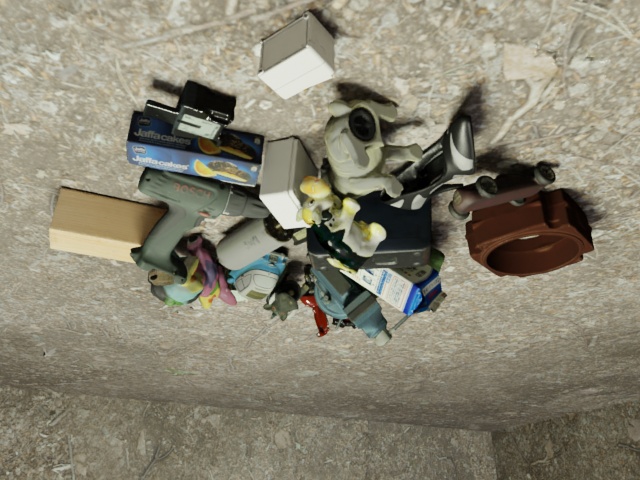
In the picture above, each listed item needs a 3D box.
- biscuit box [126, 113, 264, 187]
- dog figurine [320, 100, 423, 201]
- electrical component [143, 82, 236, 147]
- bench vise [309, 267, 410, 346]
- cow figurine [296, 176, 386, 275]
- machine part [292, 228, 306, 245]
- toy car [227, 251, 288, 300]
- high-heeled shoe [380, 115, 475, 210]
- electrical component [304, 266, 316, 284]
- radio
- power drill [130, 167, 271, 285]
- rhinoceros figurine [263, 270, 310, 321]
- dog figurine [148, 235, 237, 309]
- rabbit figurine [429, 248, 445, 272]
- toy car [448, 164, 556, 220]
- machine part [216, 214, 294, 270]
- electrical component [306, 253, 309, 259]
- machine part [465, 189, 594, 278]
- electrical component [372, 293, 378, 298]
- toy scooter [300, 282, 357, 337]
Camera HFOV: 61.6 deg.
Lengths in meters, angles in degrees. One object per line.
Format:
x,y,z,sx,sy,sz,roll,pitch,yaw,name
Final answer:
-0.191,-0.139,0.830,0.203,0.063,0.059,8,150,-13,biscuit box
0.034,-0.127,0.826,0.191,0.121,0.172,-10,121,54,dog figurine
-0.187,-0.182,0.765,0.119,0.048,0.075,13,149,-20,electrical component
0.074,0.133,1.136,0.224,0.129,0.240,37,171,14,bench vise
0.019,-0.021,0.826,0.167,0.098,0.068,38,168,-29,cow figurine
-0.002,-0.003,1.105,0.084,0.039,0.138,-32,137,34,machine part
-0.137,0.082,1.198,0.109,0.103,0.162,18,149,-30,toy car
0.159,-0.117,0.833,0.145,0.086,0.248,-5,157,8,high-heeled shoe
0.008,0.079,1.246,0.102,0.045,0.078,-5,150,11,electrical component
0.089,-0.016,0.976,0.230,0.131,0.073,-4,150,9,radio
-0.225,-0.024,0.951,0.232,0.086,0.207,24,115,-26,power drill
-0.086,0.131,1.234,0.073,0.112,0.190,40,166,-6,rhinoceros figurine
-0.265,0.101,1.169,0.109,0.192,0.219,-11,135,15,dog figurine
0.159,0.045,1.113,0.170,0.121,0.159,19,146,-1,rabbit figurine
0.302,-0.084,0.890,0.202,0.053,0.089,-15,158,-27,toy car
-0.131,0.000,1.070,0.079,0.079,0.243,23,146,-35,machine part
0.019,0.037,1.192,0.094,0.021,0.063,-8,151,15,electrical component
0.403,-0.004,1.038,0.201,0.087,0.201,-21,145,37,machine part
0.119,0.092,1.256,0.115,0.058,0.134,15,149,-28,electrical component
0.037,0.182,1.343,0.184,0.135,0.075,10,149,-18,toy scooter
